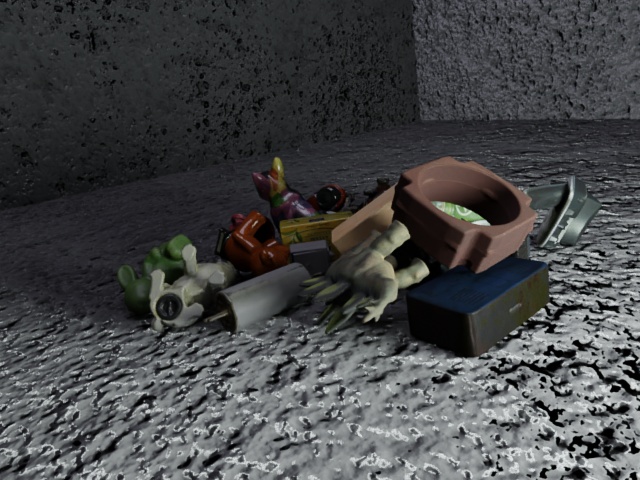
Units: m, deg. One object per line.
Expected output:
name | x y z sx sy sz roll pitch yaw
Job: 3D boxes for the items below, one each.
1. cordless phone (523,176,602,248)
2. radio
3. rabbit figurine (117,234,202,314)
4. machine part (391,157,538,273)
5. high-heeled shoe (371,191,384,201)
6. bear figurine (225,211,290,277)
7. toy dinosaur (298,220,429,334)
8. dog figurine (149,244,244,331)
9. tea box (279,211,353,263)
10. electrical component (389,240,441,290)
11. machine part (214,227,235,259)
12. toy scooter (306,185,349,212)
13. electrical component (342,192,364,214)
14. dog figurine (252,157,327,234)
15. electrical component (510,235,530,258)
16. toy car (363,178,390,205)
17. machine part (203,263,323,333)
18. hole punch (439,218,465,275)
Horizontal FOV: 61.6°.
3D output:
cordless phone | 0.439 -0.047 1.054 0.184 0.146 0.089 -6 43 -27
radio | 0.248 0.092 0.842 0.229 0.073 0.131 -20 20 -38
rabbit figurine | -0.342 0.079 1.093 0.159 0.121 0.170 -2 33 31
machine part | 0.236 -0.046 0.903 0.201 0.087 0.202 -23 49 -36
high-heeled shoe | 0.257 -0.101 1.392 0.145 0.086 0.248 -17 -12 43
bear figurine | -0.112 0.026 1.112 0.132 0.120 0.196 -42 29 -25
toy dinosaur | 0.069 0.066 0.855 0.198 0.105 0.471 -35 1 -8
dog figurine | -0.236 0.105 1.033 0.172 0.121 0.190 -38 -13 -4
tea box | -0.003 -0.004 1.221 0.170 0.098 0.068 -10 17 -2
electrical component | 0.173 0.023 0.995 0.058 0.134 0.115 -13 60 -23
machine part | -0.208 0.022 1.290 0.039 0.084 0.139 10 9 -45
toy scooter | 0.015 -0.093 1.497 0.184 0.075 0.135 -34 -15 33
electrical component | 0.091 -0.082 1.452 0.045 0.078 0.102 12 25 13
dog figurine | -0.073 -0.088 1.304 0.108 0.219 0.192 -41 29 -22
electrical component | 0.378 0.013 1.073 0.075 0.047 0.119 4 20 33
toy car | 0.161 -0.116 1.525 0.053 0.089 0.202 2 20 23
machine part | -0.098 0.100 0.963 0.243 0.079 0.079 -21 21 -35
hole punch | 0.265 0.022 1.013 0.115 0.092 0.142 11 30 -36
